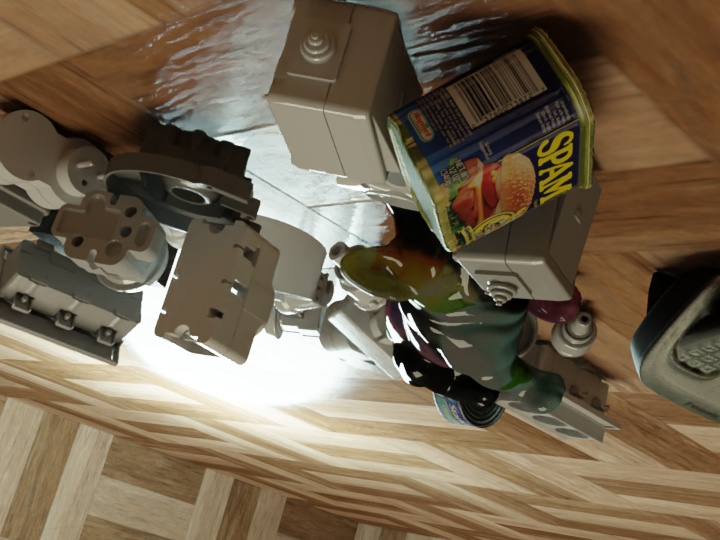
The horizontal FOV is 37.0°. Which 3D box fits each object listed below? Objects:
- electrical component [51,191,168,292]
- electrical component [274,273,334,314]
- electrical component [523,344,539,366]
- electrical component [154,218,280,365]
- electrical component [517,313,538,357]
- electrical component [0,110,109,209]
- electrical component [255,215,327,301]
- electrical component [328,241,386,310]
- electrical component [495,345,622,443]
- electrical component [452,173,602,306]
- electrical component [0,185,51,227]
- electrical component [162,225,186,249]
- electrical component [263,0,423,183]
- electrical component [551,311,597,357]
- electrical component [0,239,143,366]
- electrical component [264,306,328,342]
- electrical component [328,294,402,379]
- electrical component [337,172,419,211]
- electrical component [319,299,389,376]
[{"bbox_3d":[-0.172,-0.018,0.770,0.078,0.058,0.057,10,159,18],"label":"electrical component"},{"bbox_3d":[-0.052,0.018,0.978,0.046,0.040,0.040,-9,151,42],"label":"electrical component"},{"bbox_3d":[0.113,0.072,0.970,0.089,0.055,0.050,29,159,-36],"label":"electrical component"},{"bbox_3d":[-0.097,0.017,0.755,0.050,0.089,0.056,5,160,31],"label":"electrical component"},{"bbox_3d":[0.112,0.049,0.899,0.078,0.058,0.057,21,165,-18],"label":"electrical component"},{"bbox_3d":[-0.213,-0.073,0.807,0.074,0.052,0.138,-2,155,44],"label":"electrical component"},{"bbox_3d":[-0.080,-0.009,0.915,0.099,0.064,0.099,11,176,1],"label":"electrical component"},{"bbox_3d":[0.000,0.000,0.867,0.048,0.048,0.062,-1,149,43],"label":"electrical component"},{"bbox_3d":[0.189,0.118,1.034,0.079,0.063,0.121,-2,156,45],"label":"electrical component"},{"bbox_3d":[0.097,-0.024,0.613,0.061,0.096,0.062,4,160,28],"label":"electrical component"},{"bbox_3d":[-0.304,-0.082,0.853,0.078,0.057,0.113,1,158,39],"label":"electrical component"},{"bbox_3d":[-0.145,-0.044,0.864,0.040,0.040,0.046,11,157,16],"label":"electrical component"},{"bbox_3d":[-0.006,-0.093,0.548,0.061,0.061,0.096,12,163,12],"label":"electrical component"},{"bbox_3d":[0.177,0.049,0.879,0.035,0.035,0.061,14,161,4],"label":"electrical component"},{"bbox_3d":[-0.257,0.025,0.942,0.121,0.078,0.063,27,130,-32],"label":"electrical component"},{"bbox_3d":[-0.063,0.046,1.065,0.055,0.048,0.066,5,161,9],"label":"electrical component"},{"bbox_3d":[0.026,0.047,0.934,0.083,0.047,0.076,43,159,-5],"label":"electrical component"},{"bbox_3d":[0.027,-0.063,0.627,0.077,0.044,0.079,14,177,5],"label":"electrical component"},{"bbox_3d":[0.012,0.065,1.042,0.095,0.053,0.059,25,161,-27],"label":"electrical component"}]
